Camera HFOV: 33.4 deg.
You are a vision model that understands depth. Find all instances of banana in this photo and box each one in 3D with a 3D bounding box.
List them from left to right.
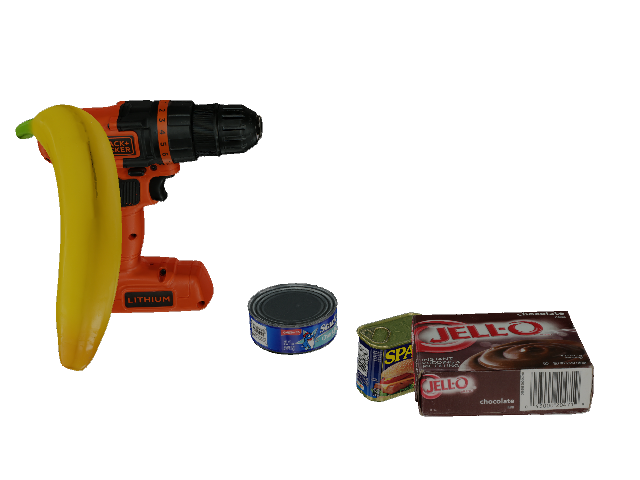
[{"bbox_3d":[-0.146,-0.019,0.645,0.037,0.198,0.070,10,-45,-34],"label":"banana"}]

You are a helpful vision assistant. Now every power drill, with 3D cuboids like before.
[{"bbox_3d":[-0.136,-0.030,0.909,0.184,0.188,0.057,-1,28,3],"label":"power drill"}]

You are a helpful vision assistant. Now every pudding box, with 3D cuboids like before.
[{"bbox_3d":[0.119,0.081,0.718,0.113,0.039,0.090,0,21,2],"label":"pudding box"}]

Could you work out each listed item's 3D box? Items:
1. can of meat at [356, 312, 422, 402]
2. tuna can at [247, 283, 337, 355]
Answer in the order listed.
[{"bbox_3d":[0.094,0.148,1.345,0.101,0.084,0.058,-12,29,-29],"label":"can of meat"},{"bbox_3d":[-0.026,0.075,1.023,0.086,0.034,0.086,-2,25,1],"label":"tuna can"}]
